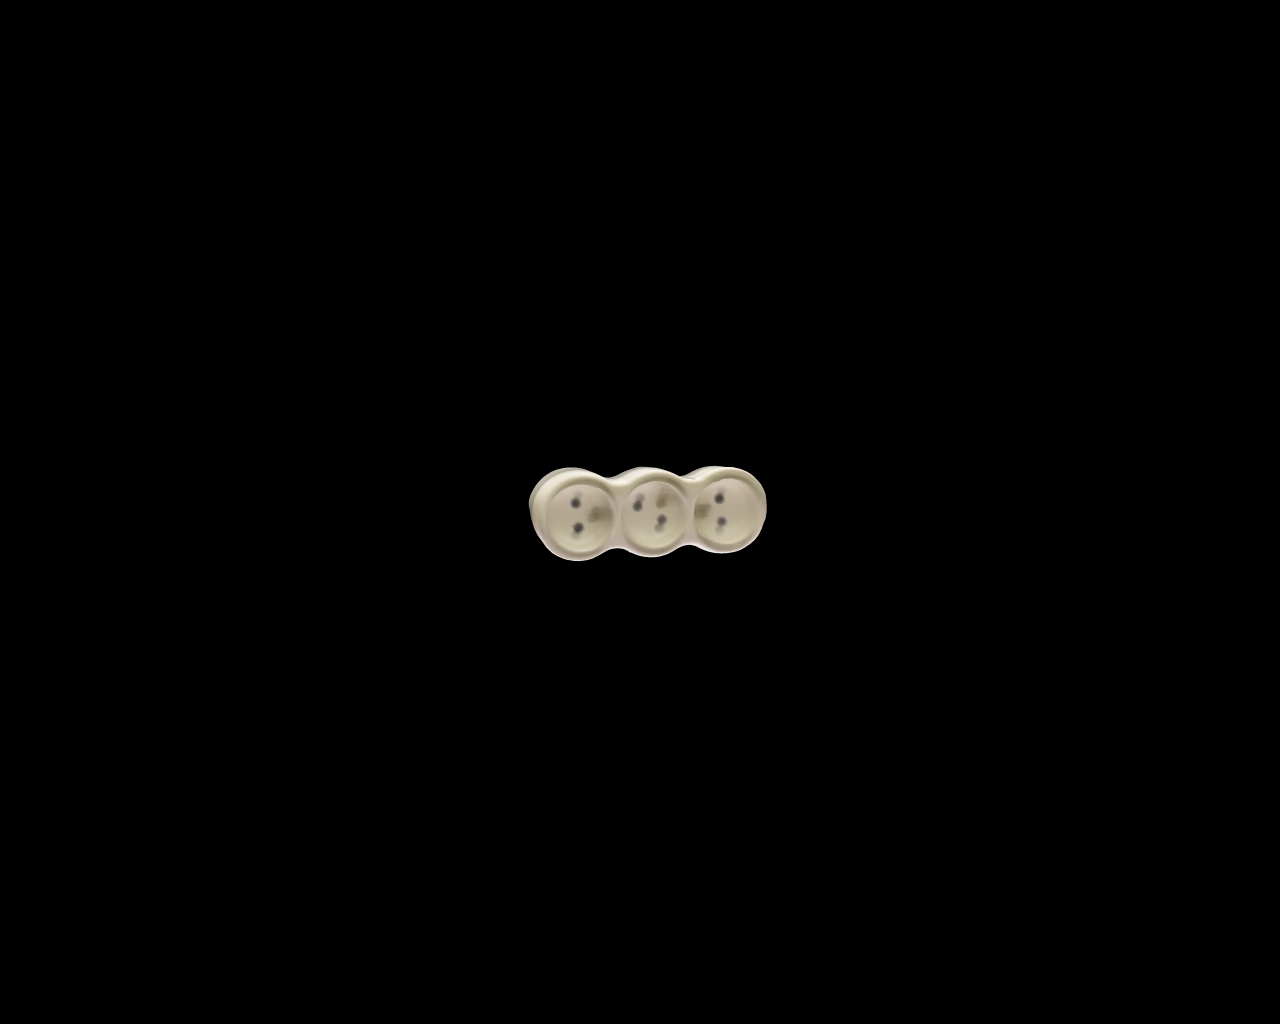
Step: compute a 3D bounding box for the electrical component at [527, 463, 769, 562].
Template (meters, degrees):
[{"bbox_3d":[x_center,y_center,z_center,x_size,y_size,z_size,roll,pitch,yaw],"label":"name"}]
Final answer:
[{"bbox_3d":[0.001,-0.003,0.650,0.138,0.052,0.074,-2,8,-14],"label":"electrical component"}]
